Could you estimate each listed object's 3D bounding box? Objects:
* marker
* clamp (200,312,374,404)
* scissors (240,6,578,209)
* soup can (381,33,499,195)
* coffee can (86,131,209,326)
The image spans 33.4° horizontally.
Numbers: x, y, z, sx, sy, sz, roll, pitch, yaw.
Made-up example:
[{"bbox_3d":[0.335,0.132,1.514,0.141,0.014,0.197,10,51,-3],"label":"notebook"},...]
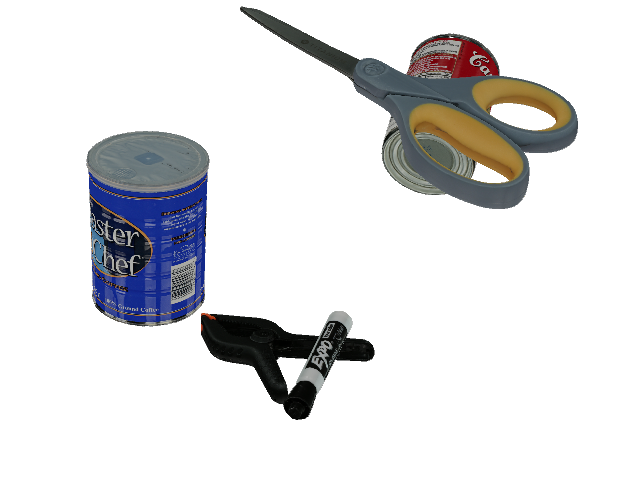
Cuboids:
[{"bbox_3d":[-0.001,0.087,0.749,0.020,0.020,0.121,0,26,18],"label":"marker"},{"bbox_3d":[-0.066,0.127,1.224,0.210,0.036,0.164,14,21,30],"label":"clamp"},{"bbox_3d":[0.047,-0.084,0.540,0.096,0.016,0.202,-21,47,-22],"label":"scissors"},{"bbox_3d":[0.087,-0.091,0.766,0.068,0.102,0.068,12,-40,10],"label":"soup can"},{"bbox_3d":[-0.150,-0.011,0.935,0.103,0.140,0.103,4,31,-2],"label":"coffee can"}]
